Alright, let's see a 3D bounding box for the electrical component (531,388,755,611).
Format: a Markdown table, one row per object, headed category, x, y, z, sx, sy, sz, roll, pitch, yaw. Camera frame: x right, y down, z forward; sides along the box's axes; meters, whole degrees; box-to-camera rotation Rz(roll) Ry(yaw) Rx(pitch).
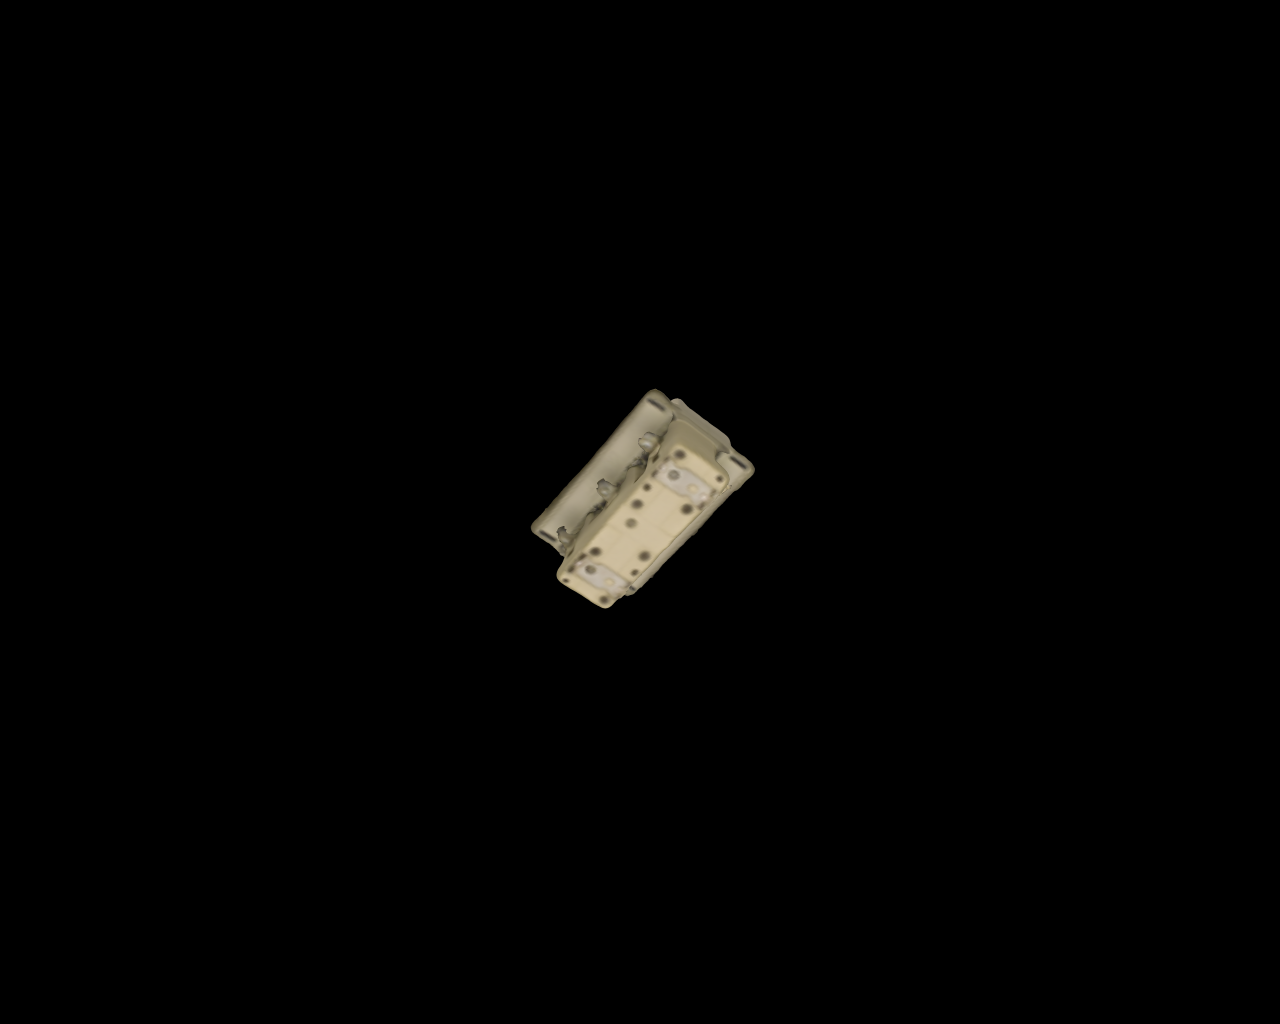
| category | x | y | z | sx | sy | sz | roll | pitch | yaw |
| --- | --- | --- | --- | --- | --- | --- | --- | --- | --- |
| electrical component | 0.001 | -0.003 | 0.650 | 0.078 | 0.121 | 0.063 | 36 | 24 | -18 |
